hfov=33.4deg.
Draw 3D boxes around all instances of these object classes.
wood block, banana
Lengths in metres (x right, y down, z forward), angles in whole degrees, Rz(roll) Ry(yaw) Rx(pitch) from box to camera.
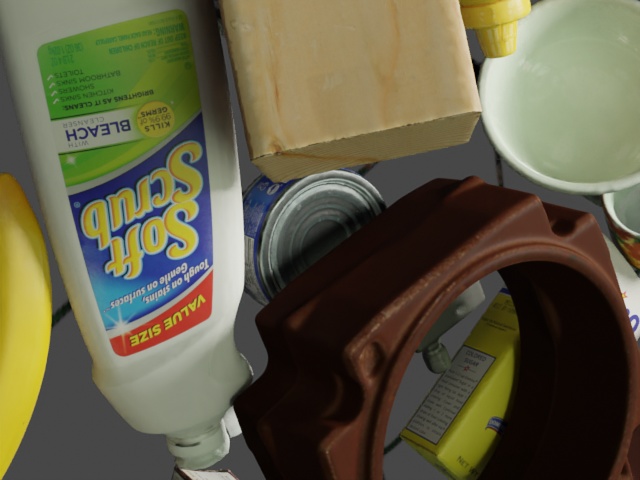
[{"bbox_3d":[-0.002,-0.136,0.436,0.090,0.091,0.206,-12,87,3],"label":"wood block"},{"bbox_3d":[-0.162,0.069,0.487,0.069,0.037,0.198,28,86,-36],"label":"banana"}]

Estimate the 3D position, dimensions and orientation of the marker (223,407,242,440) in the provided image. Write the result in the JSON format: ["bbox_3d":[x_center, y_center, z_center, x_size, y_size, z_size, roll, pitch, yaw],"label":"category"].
[{"bbox_3d":[-0.028,0.084,0.587,0.121,0.020,0.020,-33,117,-21],"label":"marker"}]

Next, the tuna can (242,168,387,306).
[{"bbox_3d":[-0.004,0.001,0.573,0.086,0.034,0.086,-8,106,-30],"label":"tuna can"}]

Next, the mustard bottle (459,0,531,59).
[{"bbox_3d":[0.080,-0.191,0.564,0.096,0.058,0.191,-25,113,-25],"label":"mustard bottle"}]

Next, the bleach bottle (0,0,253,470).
[{"bbox_3d":[-0.075,-0.007,0.503,0.102,0.068,0.251,-14,111,-7],"label":"bleach bottle"}]

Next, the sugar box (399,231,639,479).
[{"bbox_3d":[0.136,0.081,0.673,0.093,0.048,0.176,44,79,-32],"label":"sugar box"}]

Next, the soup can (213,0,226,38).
[{"bbox_3d":[-0.005,-0.139,0.518,0.068,0.069,0.102,25,88,-34],"label":"soup can"}]

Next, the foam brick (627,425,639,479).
[{"bbox_3d":[0.195,0.138,0.720,0.078,0.051,0.053,39,79,-33],"label":"foam brick"}]

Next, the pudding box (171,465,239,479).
[{"bbox_3d":[-0.051,0.175,0.536,0.039,0.114,0.090,16,92,-31],"label":"pudding box"}]
